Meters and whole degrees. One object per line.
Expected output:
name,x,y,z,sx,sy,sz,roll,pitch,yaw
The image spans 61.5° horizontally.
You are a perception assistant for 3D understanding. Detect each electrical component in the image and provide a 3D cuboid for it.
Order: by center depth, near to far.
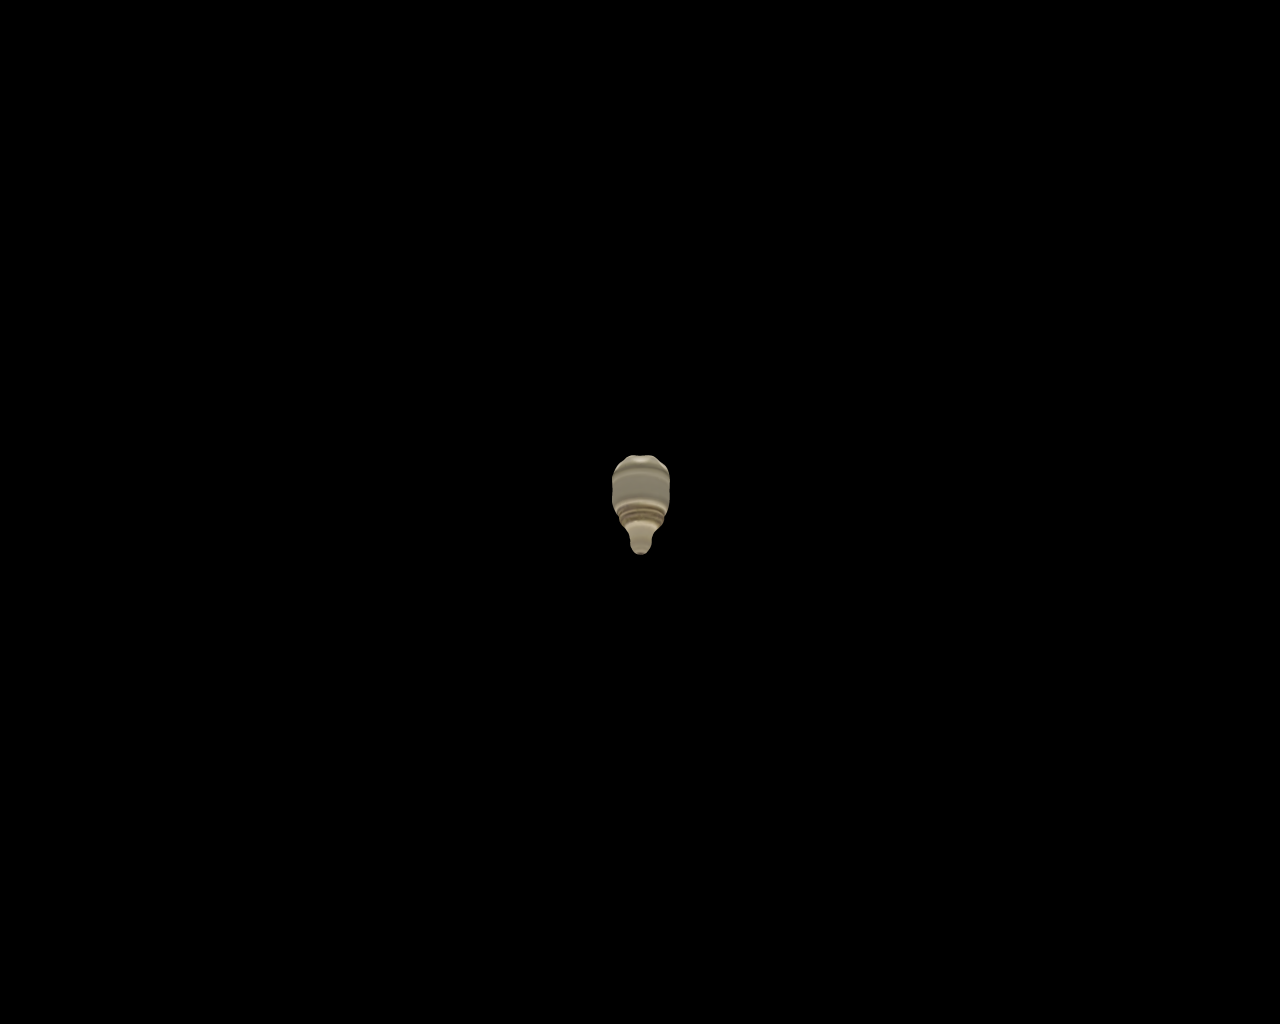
electrical component,0.001,-0.003,0.650,0.035,0.061,0.035,0,-24,0
